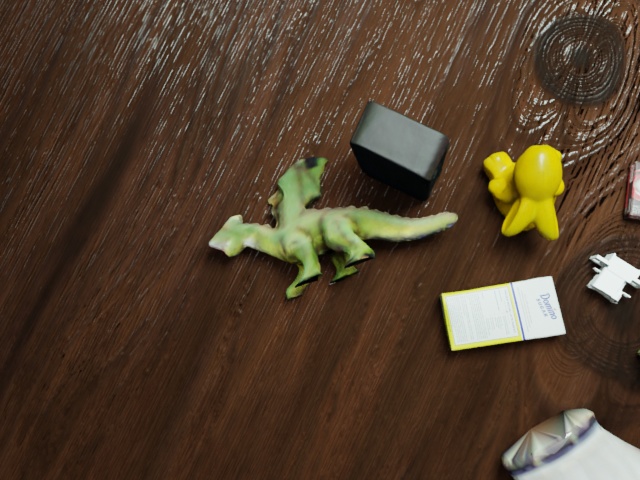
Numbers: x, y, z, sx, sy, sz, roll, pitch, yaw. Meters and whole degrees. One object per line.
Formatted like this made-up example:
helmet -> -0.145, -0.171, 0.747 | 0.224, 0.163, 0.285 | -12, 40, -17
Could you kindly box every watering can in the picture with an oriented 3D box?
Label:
watering can -> 0.417, 0.344, 0.731 | 0.347, 0.227, 0.103 | -33, -16, 5

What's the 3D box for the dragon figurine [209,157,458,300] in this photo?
dragon figurine -> 0.003, -0.045, 0.899 | 0.409, 0.247, 0.120 | -23, -22, 4
